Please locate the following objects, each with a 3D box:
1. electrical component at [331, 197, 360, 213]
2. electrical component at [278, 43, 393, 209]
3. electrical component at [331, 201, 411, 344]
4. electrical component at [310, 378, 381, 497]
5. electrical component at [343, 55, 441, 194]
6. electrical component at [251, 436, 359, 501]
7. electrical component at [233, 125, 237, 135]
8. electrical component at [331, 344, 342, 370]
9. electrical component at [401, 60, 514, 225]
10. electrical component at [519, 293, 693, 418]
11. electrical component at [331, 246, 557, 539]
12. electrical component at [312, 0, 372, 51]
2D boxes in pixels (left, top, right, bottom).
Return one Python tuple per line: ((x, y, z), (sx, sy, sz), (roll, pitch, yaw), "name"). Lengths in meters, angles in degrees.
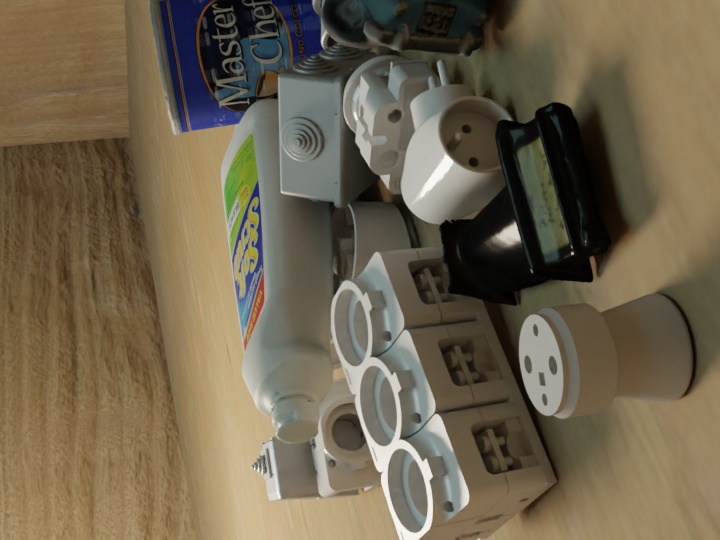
((-0.035, -0.041, 0.865), (0.079, 0.044, 0.077), (-33, 53, 23), "electrical component")
((-0.016, -0.099, 0.726), (0.100, 0.048, 0.099), (-44, -40, -57), "electrical component")
((0.000, 0.000, 0.761), (0.099, 0.064, 0.099), (174, 90, -75), "electrical component")
((-0.012, 0.138, 0.892), (0.055, 0.050, 0.089), (124, 137, -68), "electrical component")
((0.023, -0.095, 0.652), (0.057, 0.058, 0.078), (-118, 27, -48), "electrical component")
((-0.047, 0.175, 0.949), (0.061, 0.096, 0.061), (135, 127, -71), "electrical component")
((-0.072, -0.080, 1.002), (0.089, 0.062, 0.150), (122, 139, -67), "electrical component")
((-0.034, 0.035, 0.844), (0.099, 0.100, 0.048), (-120, 16, -57), "electrical component")
((0.049, -0.075, 0.587), (0.077, 0.043, 0.079), (125, 137, -68), "electrical component")
((0.097, 0.034, 0.431), (0.045, 0.055, 0.045), (174, 90, -75), "electrical component")
((0.037, 0.072, 0.607), (0.089, 0.062, 0.150), (-59, 44, 51), "electrical component")
((-0.010, -0.186, 0.760), (0.045, 0.045, 0.055), (113, 147, -62), "electrical component")
